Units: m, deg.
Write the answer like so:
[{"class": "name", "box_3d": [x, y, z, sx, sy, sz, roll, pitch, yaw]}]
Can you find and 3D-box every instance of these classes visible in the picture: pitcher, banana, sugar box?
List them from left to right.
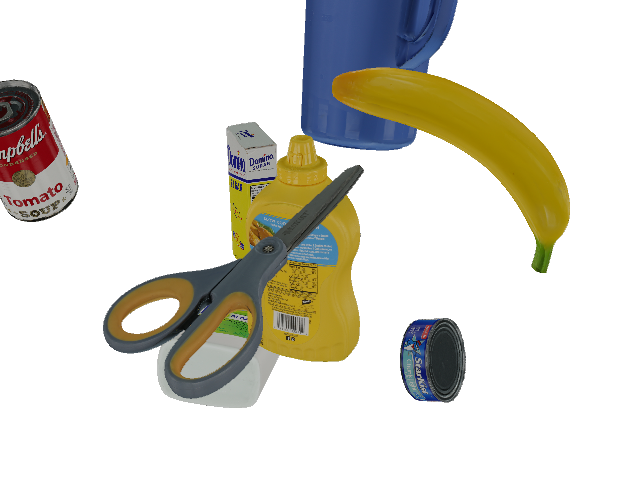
[{"class": "sugar box", "box_3d": [-0.083, -0.048, 1.312, 0.048, 0.176, 0.093, -11, 26, -16]}, {"class": "pitcher", "box_3d": [0.052, -0.206, 0.954, 0.145, 0.243, 0.149, 7, 14, 7]}, {"class": "banana", "box_3d": [0.100, -0.061, 0.710, 0.198, 0.070, 0.037, 41, 11, -5]}]

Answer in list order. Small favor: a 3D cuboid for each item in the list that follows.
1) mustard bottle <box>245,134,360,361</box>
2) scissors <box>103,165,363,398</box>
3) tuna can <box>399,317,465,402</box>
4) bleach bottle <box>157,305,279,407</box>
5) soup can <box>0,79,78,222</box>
[{"class": "mustard bottle", "box_3d": [-0.015, 0.005, 0.889, 0.096, 0.192, 0.058, 11, 28, 22]}, {"class": "scissors", "box_3d": [-0.050, 0.011, 0.606, 0.096, 0.016, 0.201, 8, 41, 18]}, {"class": "tuna can", "box_3d": [0.115, 0.122, 1.092, 0.034, 0.086, 0.086, -4, -2, 33]}, {"class": "bleach bottle", "box_3d": [-0.081, 0.080, 1.088, 0.102, 0.068, 0.250, 8, 22, 7]}, {"class": "soup can", "box_3d": [-0.250, -0.073, 0.890, 0.068, 0.068, 0.102, 0, -42, 11]}]
